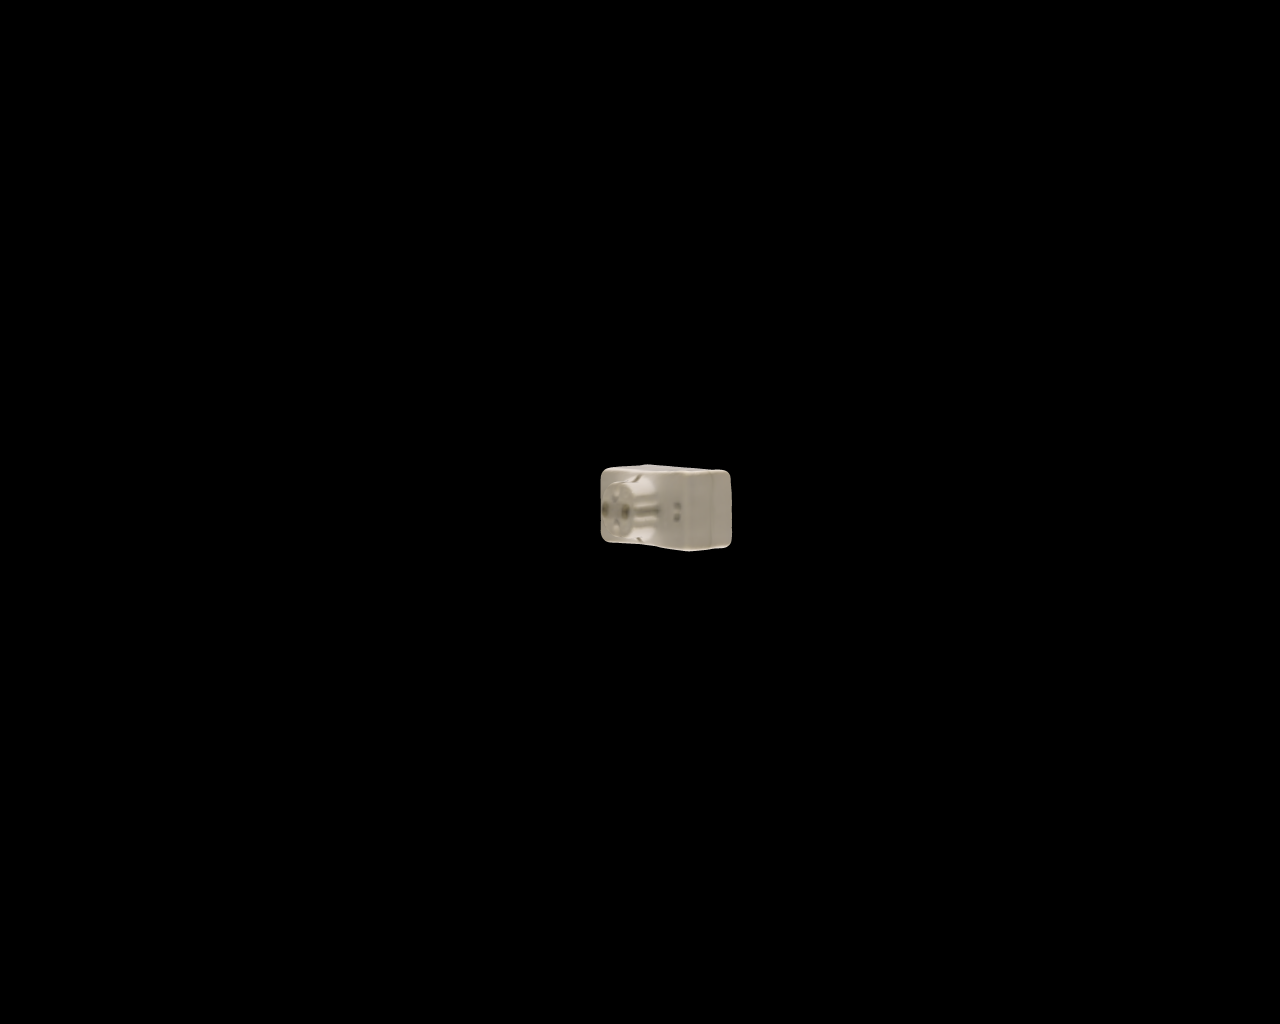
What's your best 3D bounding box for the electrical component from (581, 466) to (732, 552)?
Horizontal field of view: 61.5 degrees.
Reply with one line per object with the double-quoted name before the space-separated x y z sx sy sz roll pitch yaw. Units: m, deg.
"electrical component" 0.001 -0.003 0.650 0.076 0.047 0.083 -4 6 -39
